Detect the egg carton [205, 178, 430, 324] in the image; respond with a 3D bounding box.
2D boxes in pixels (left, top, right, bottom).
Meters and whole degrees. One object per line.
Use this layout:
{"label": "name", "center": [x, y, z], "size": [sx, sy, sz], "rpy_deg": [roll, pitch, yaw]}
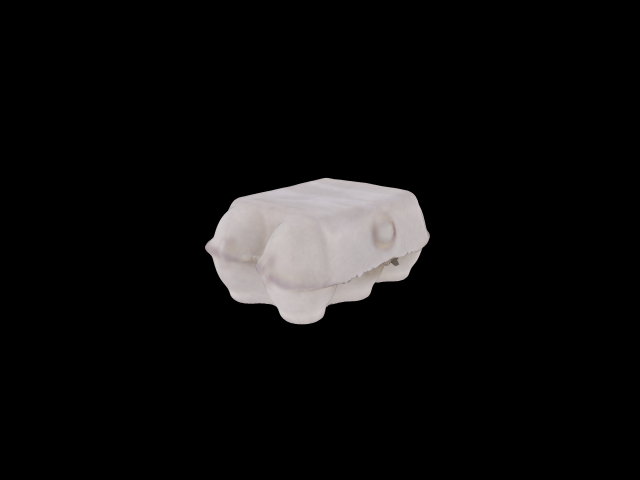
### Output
{"label": "egg carton", "center": [0.004, 0.001, 0.400], "size": [0.107, 0.069, 0.151], "rpy_deg": [14, 22, 38]}
